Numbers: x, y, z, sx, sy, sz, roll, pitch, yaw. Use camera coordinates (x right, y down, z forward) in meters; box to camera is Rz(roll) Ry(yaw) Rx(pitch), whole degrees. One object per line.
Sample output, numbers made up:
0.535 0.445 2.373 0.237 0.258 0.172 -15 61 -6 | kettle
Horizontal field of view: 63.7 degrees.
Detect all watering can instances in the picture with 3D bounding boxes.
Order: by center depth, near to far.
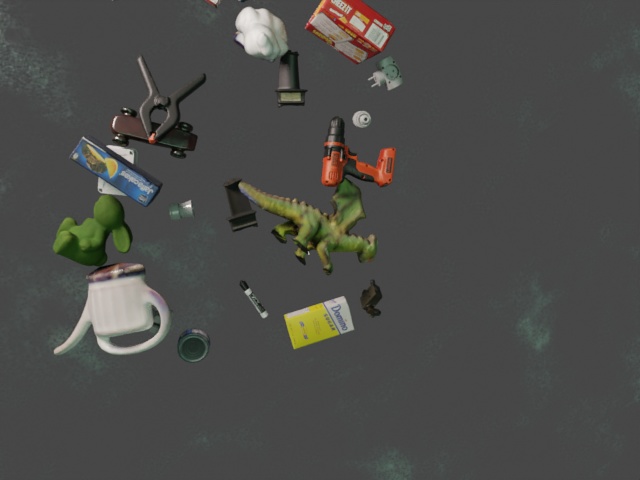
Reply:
-0.527 0.176 1.271 0.347 0.104 0.225 -10 88 14 | watering can

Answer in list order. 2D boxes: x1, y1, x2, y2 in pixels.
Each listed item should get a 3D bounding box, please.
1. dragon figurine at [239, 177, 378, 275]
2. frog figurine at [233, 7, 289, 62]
0.004 -0.068 1.352 0.245 0.122 0.406 -47 107 -17 | dragon figurine
-0.134 -0.483 1.202 0.123 0.161 0.136 -43 106 -1 | frog figurine
